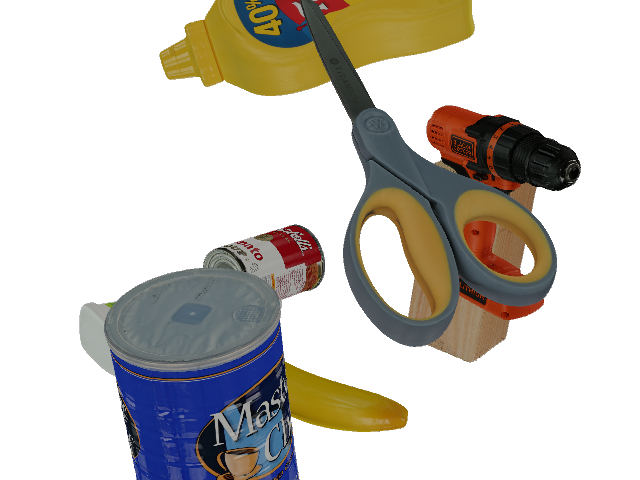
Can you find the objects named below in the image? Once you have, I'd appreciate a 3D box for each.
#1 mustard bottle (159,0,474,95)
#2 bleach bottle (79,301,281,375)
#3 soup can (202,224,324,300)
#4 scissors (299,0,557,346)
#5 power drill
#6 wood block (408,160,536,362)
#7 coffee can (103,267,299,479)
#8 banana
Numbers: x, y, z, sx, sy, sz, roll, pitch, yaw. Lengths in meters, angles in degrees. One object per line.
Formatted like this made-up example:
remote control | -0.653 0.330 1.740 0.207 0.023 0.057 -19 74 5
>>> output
mustard bottle | -0.008 -0.139 0.670 0.191 0.096 0.058 -18 -37 0
bleach bottle | -0.162 0.097 1.320 0.250 0.068 0.103 -12 29 -36
soup can | -0.055 0.028 1.029 0.102 0.068 0.069 -18 12 -43
scissors | 0.044 -0.040 0.467 0.096 0.202 0.016 3 -40 -10
power drill | 0.171 -0.024 1.000 0.057 0.188 0.185 -17 27 -26
wood block | 0.167 0.016 1.180 0.090 0.206 0.090 21 26 30
coffee can | -0.069 0.102 0.651 0.103 0.140 0.103 -4 28 2
banana | -0.020 0.110 0.849 0.069 0.037 0.198 -25 32 -32
